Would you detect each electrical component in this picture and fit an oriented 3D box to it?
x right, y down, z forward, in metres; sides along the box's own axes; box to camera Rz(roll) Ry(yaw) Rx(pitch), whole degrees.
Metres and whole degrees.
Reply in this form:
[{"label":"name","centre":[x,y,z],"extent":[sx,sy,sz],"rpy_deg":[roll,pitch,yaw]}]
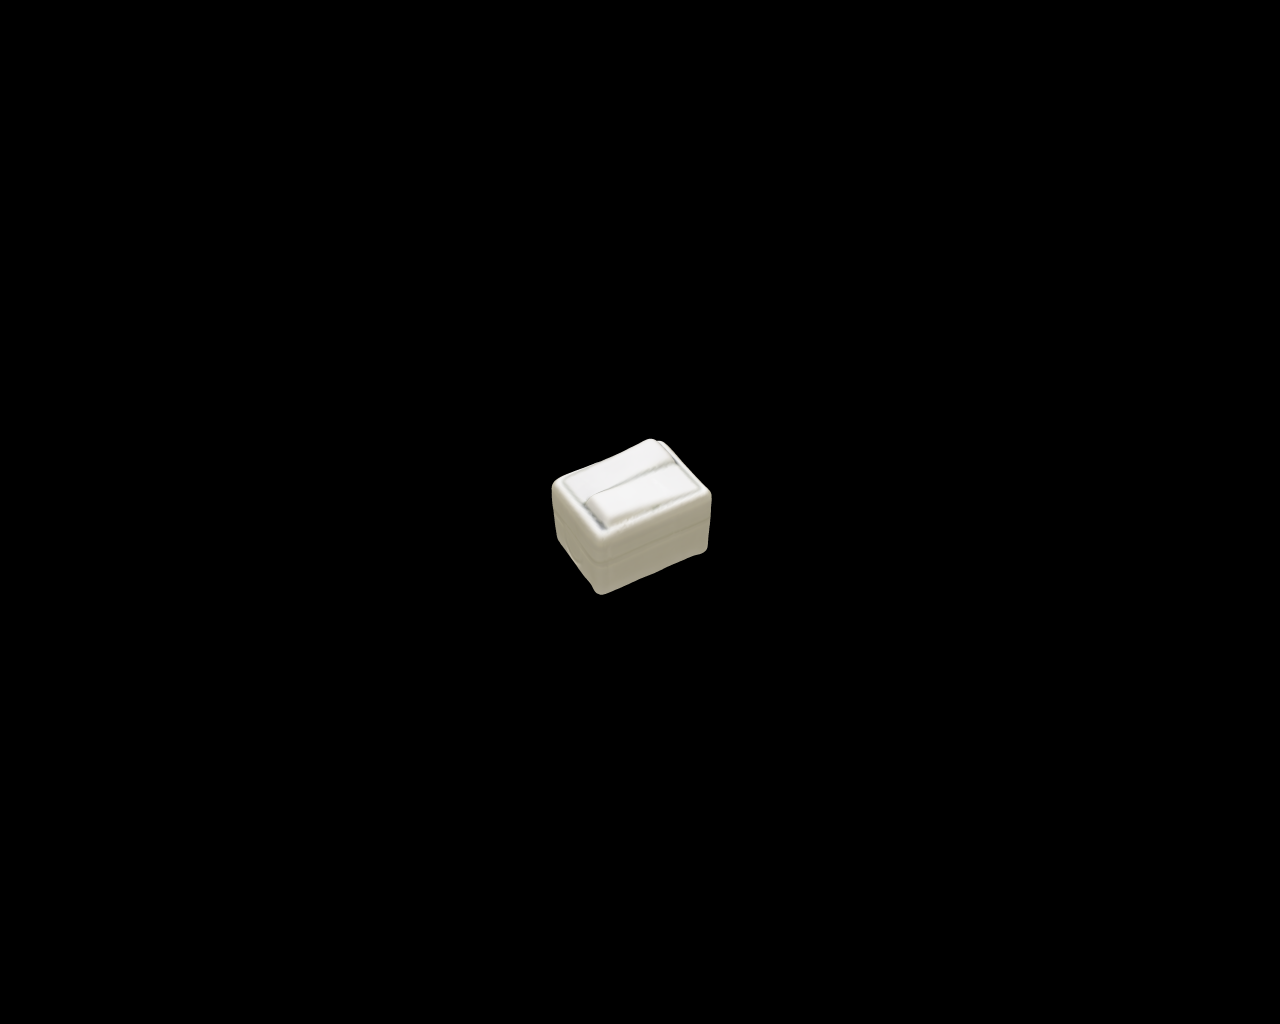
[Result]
[{"label":"electrical component","centre":[0.001,-0.003,0.650],"extent":[0.096,0.061,0.062],"rpy_deg":[-22,49,-21]}]
